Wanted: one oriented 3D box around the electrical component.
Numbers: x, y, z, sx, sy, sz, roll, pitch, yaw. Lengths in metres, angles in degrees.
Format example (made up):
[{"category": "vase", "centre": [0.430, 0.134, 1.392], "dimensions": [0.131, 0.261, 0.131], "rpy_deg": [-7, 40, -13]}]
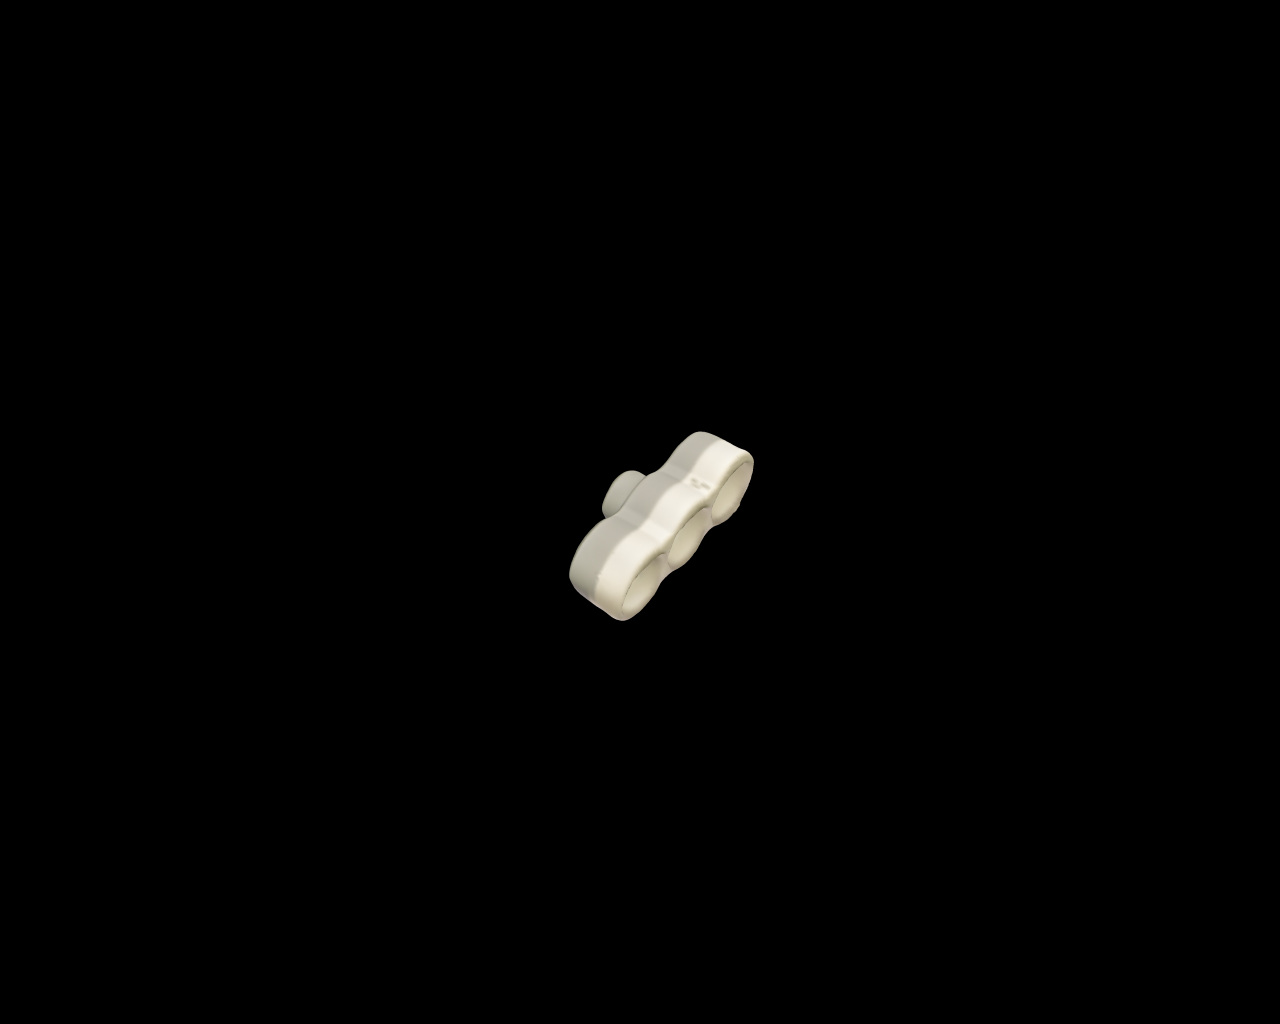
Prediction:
[{"category": "electrical component", "centre": [0.001, -0.003, 0.650], "dimensions": [0.074, 0.138, 0.052], "rpy_deg": [32, -32, 22]}]
